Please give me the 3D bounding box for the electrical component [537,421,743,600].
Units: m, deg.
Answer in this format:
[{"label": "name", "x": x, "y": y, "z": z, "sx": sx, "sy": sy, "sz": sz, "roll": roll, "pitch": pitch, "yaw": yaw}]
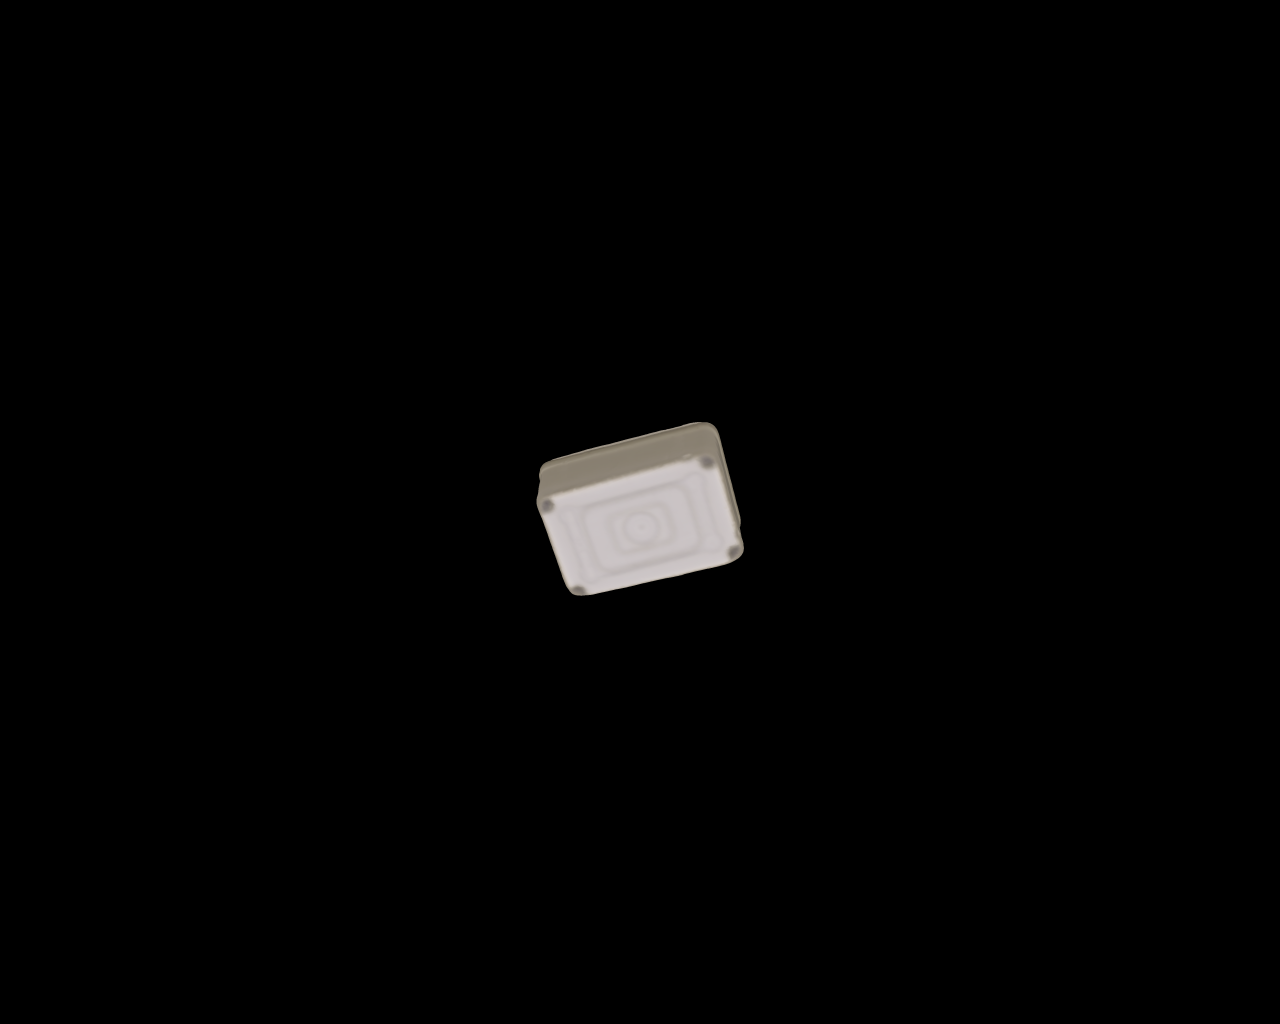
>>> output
[{"label": "electrical component", "x": 0.001, "y": -0.003, "z": 0.650, "sx": 0.113, "sy": 0.078, "sz": 0.057, "roll": -14, "pitch": 26, "yaw": 7}]
